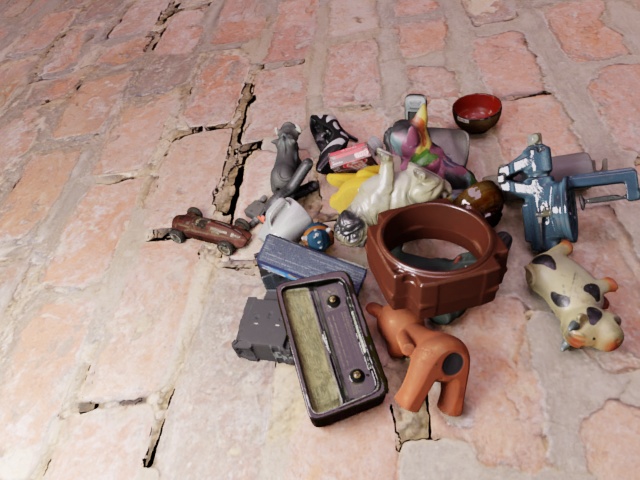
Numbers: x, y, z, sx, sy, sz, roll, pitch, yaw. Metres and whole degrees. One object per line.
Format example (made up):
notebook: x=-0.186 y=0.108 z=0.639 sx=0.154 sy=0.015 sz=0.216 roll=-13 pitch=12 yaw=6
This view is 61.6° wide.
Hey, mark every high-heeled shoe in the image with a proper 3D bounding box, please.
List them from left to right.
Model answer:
high-heeled shoe: x=-0.001 y=-0.239 z=1.289 sx=0.145 sy=0.086 sz=0.249 roll=27 pitch=35 yaw=11

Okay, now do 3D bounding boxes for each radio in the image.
radio: x=0.017 y=0.170 z=0.871 sx=0.131 sy=0.073 sz=0.230 roll=-14 pitch=63 yaw=-7

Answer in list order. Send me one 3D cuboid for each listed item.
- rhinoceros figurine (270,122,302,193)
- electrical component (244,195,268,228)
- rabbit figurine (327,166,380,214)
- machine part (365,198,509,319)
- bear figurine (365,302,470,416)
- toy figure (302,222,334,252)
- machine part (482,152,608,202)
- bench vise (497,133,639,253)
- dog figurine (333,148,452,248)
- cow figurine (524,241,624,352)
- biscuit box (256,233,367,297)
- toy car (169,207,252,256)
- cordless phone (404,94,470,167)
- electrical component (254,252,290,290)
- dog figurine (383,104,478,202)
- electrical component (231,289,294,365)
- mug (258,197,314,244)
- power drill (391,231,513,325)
rhinoceros figurine: x=-0.082 y=-0.195 z=1.271 sx=0.073 sy=0.112 sz=0.190 roll=-4 pitch=54 yaw=15
electrical component: x=-0.141 y=-0.065 z=1.222 sx=0.063 sy=0.021 sz=0.094 roll=24 pitch=58 yaw=33
rabbit figurine: x=0.098 y=-0.102 z=1.153 sx=0.163 sy=0.121 sz=0.173 roll=-1 pitch=32 yaw=26
machine part: x=0.189 y=0.022 z=0.891 sx=0.201 sy=0.087 sz=0.202 roll=-12 pitch=42 yaw=-9
bear figurine: x=0.146 y=0.178 z=0.863 sx=0.196 sy=0.120 sz=0.132 roll=22 pitch=97 yaw=62
toy figure: x=-0.001 y=-0.005 z=1.054 sx=0.064 sy=0.058 sz=0.154 roll=-44 pitch=6 yaw=5
machine part: x=0.453 y=-0.127 z=1.085 sx=0.243 sy=0.079 sz=0.079 roll=-8 pitch=46 yaw=6
bench vise: x=0.451 y=-0.092 z=0.957 sx=0.241 sy=0.128 sz=0.223 roll=-6 pitch=81 yaw=33
dog figurine: x=0.132 y=-0.055 z=1.001 sx=0.172 sy=0.190 sz=0.121 roll=26 pitch=15 yaw=10
cow figurine: x=0.411 y=0.098 z=0.875 sx=0.127 sy=0.085 sz=0.195 roll=-20 pitch=47 yaw=-13
biscuit box: x=-0.016 y=0.052 z=1.003 sx=0.203 sy=0.059 sz=0.063 roll=21 pitch=74 yaw=9
toy car: x=-0.245 y=-0.024 z=1.192 sx=0.202 sy=0.053 sz=0.089 roll=13 pitch=48 yaw=27
cordless phone: x=0.251 y=-0.234 z=1.167 sx=0.147 sy=0.184 sz=0.089 roll=9 pitch=45 yaw=23
electrical component: x=-0.082 y=0.068 z=1.062 sx=0.075 sy=0.047 sz=0.119 roll=-19 pitch=44 yaw=-2
dog figurine: x=0.226 y=-0.160 z=1.080 sx=0.192 sy=0.219 sz=0.108 roll=14 pitch=56 yaw=27
electrical component: x=-0.085 y=0.153 z=0.974 sx=0.115 sy=0.058 sz=0.134 roll=2 pitch=48 yaw=14
mug: x=-0.079 y=-0.031 z=1.121 sx=0.081 sy=0.109 sz=0.107 roll=35 pitch=77 yaw=31
power drill: x=0.219 y=0.041 z=0.994 sx=0.208 sy=0.085 sz=0.232 roll=24 pitch=57 yaw=25
